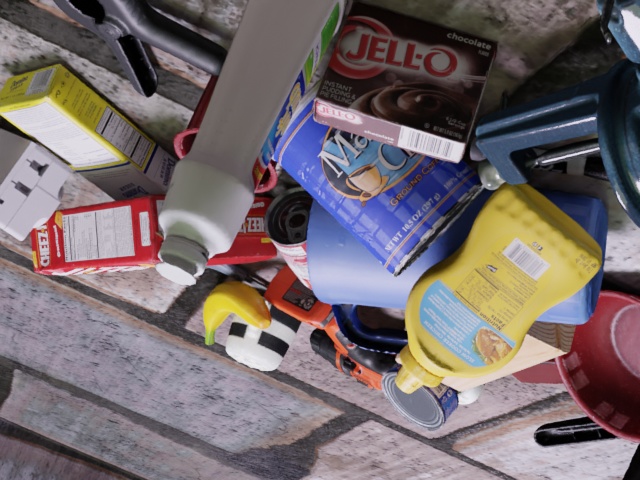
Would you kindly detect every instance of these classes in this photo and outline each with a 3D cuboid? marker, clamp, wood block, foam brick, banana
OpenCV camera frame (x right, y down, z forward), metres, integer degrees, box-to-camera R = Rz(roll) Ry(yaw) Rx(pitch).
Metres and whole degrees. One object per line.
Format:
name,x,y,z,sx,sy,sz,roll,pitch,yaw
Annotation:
marker,0.181,-0.064,0.857,0.121,0.020,0.020,11,154,21
clamp,-0.166,-0.178,0.878,0.171,0.039,0.120,38,145,-24
wood block,0.168,0.079,1.076,0.090,0.090,0.206,26,155,-12
foam brick,0.241,0.120,1.148,0.078,0.053,0.051,-6,144,47
clamp,0.328,0.185,1.077,0.165,0.209,0.036,33,152,61
banana,-0.103,0.083,1.294,0.037,0.069,0.198,-17,177,-25

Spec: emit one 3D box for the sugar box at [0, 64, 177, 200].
sugar box,-0.230,-0.103,1.075,0.094,0.048,0.176,-3,150,41

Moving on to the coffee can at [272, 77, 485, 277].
coffee can,0.044,-0.056,0.826,0.140,0.102,0.103,44,157,8

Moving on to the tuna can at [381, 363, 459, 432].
tuna can,0.112,0.170,1.189,0.086,0.033,0.086,32,146,24

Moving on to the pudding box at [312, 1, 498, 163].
pudding box,0.061,-0.114,0.768,0.113,0.090,0.039,18,158,4

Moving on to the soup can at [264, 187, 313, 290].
soup can,-0.007,0.001,1.082,0.069,0.068,0.102,8,153,27

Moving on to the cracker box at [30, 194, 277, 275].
cracker box,-0.176,-0.004,1.118,0.214,0.072,0.163,-6,177,44

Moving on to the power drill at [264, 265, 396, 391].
power drill,0.016,0.106,1.269,0.185,0.057,0.187,19,159,48

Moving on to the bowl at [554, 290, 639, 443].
bowl,0.305,0.113,1.025,0.162,0.055,0.162,29,131,38

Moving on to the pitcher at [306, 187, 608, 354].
pitcher,0.118,0.015,0.928,0.243,0.145,0.149,7,148,21

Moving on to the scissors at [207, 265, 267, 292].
scissors,-0.101,0.031,1.279,0.201,0.016,0.096,24,155,-7

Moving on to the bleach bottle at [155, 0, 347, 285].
bleach bottle,-0.051,-0.081,0.727,0.068,0.250,0.103,21,156,0

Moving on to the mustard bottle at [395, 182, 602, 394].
mustard bottle,0.124,0.051,0.836,0.096,0.058,0.192,39,112,0

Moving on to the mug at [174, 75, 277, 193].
mug,-0.063,-0.093,0.918,0.093,0.081,0.117,9,153,24
